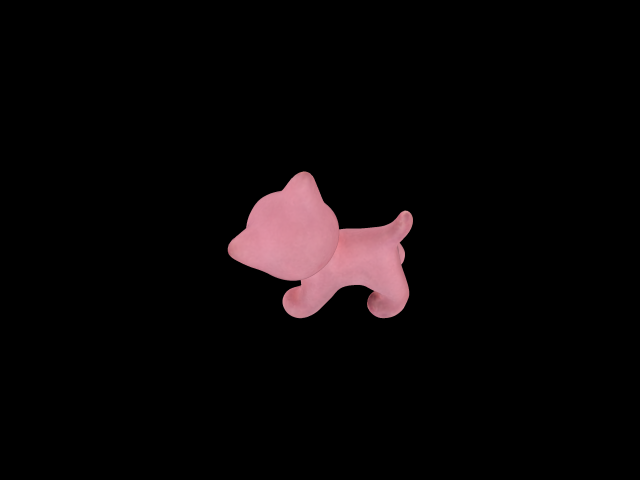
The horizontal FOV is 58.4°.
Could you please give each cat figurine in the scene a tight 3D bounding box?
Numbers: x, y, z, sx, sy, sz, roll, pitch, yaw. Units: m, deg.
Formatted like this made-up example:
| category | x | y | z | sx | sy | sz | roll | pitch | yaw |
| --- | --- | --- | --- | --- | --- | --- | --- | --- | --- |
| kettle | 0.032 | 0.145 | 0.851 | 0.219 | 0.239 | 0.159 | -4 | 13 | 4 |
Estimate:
| category | x | y | z | sx | sy | sz | roll | pitch | yaw |
| --- | --- | --- | --- | --- | --- | --- | --- | --- | --- |
| cat figurine | 0.004 | 0.001 | 0.400 | 0.128 | 0.118 | 0.067 | -3 | 54 | -2 |
